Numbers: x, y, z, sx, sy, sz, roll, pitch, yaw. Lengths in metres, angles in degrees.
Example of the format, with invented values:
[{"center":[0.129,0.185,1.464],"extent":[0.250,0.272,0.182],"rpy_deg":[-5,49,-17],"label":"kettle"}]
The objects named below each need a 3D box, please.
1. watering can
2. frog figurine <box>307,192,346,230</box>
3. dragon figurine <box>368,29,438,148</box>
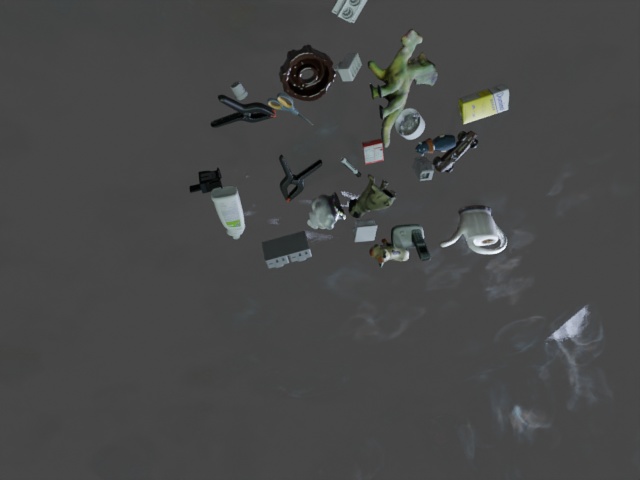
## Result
[{"center":[0.649,-0.048,2.209],"extent":[0.347,0.229,0.102],"rpy_deg":[5,150,-21],"label":"watering can"},{"center":[0.006,-0.102,2.029],"extent":[0.158,0.125,0.136],"rpy_deg":[-26,103,21],"label":"frog figurine"},{"center":[0.291,-0.511,1.723],"extent":[0.243,0.125,0.401],"rpy_deg":[-23,138,-6],"label":"dragon figurine"}]
